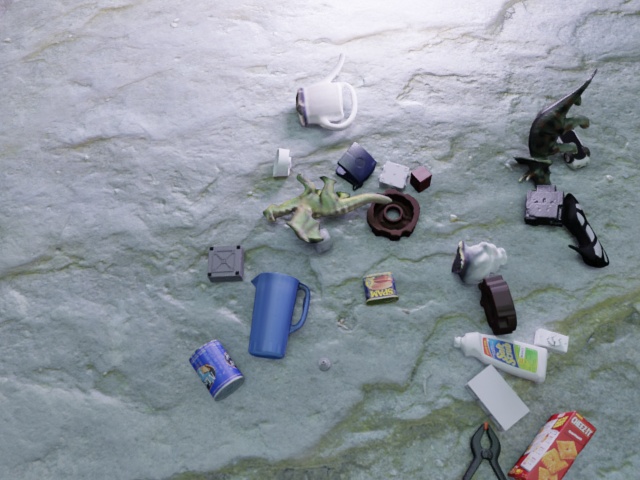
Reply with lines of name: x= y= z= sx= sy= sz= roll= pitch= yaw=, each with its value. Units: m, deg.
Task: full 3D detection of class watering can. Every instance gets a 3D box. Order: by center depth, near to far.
watering can: x=0.019 y=-0.542 z=1.907 sx=0.224 sy=0.102 sz=0.354 roll=-7 pitch=64 yaw=2

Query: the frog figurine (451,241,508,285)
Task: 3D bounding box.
frog figurine: x=0.499 y=0.073 z=1.574 sx=0.159 sy=0.123 sz=0.136 roll=6 pitch=99 yaw=-2

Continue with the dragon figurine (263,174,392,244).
dragon figurine: x=0.005 y=-0.083 z=1.655 sx=0.411 sy=0.119 sz=0.248 roll=11 pitch=58 yaw=20
